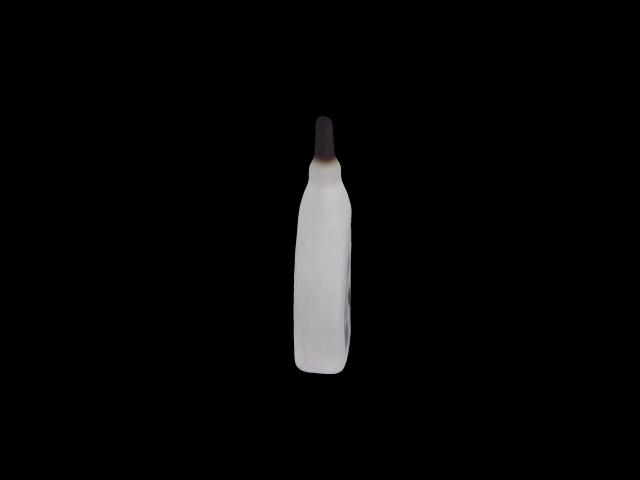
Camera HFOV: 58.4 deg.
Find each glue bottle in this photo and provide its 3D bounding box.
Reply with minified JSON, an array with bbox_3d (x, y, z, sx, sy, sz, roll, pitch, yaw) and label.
[{"bbox_3d":[0.004,0.001,0.400,0.037,0.173,0.078,2,19,8],"label":"glue bottle"}]
